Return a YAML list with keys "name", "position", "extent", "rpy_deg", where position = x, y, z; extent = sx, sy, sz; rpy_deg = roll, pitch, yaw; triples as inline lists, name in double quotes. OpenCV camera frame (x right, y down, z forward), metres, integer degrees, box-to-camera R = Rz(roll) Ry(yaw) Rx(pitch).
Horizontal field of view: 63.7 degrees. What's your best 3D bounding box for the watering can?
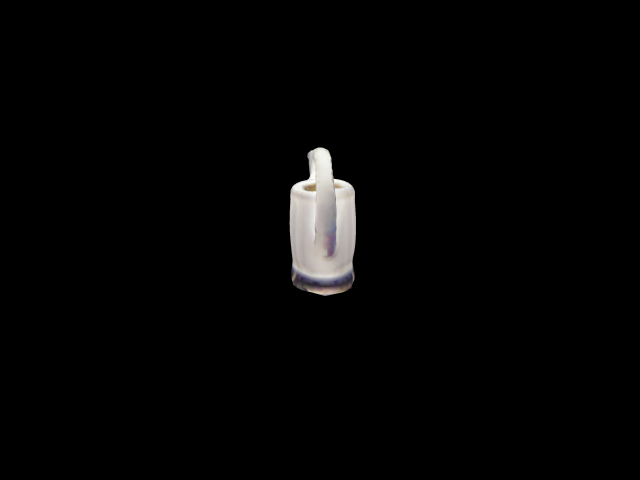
- name: "watering can"
  position: [0.003, -0.043, 0.850]
  extent: [0.104, 0.222, 0.351]
  rpy_deg: [0, 13, -2]
